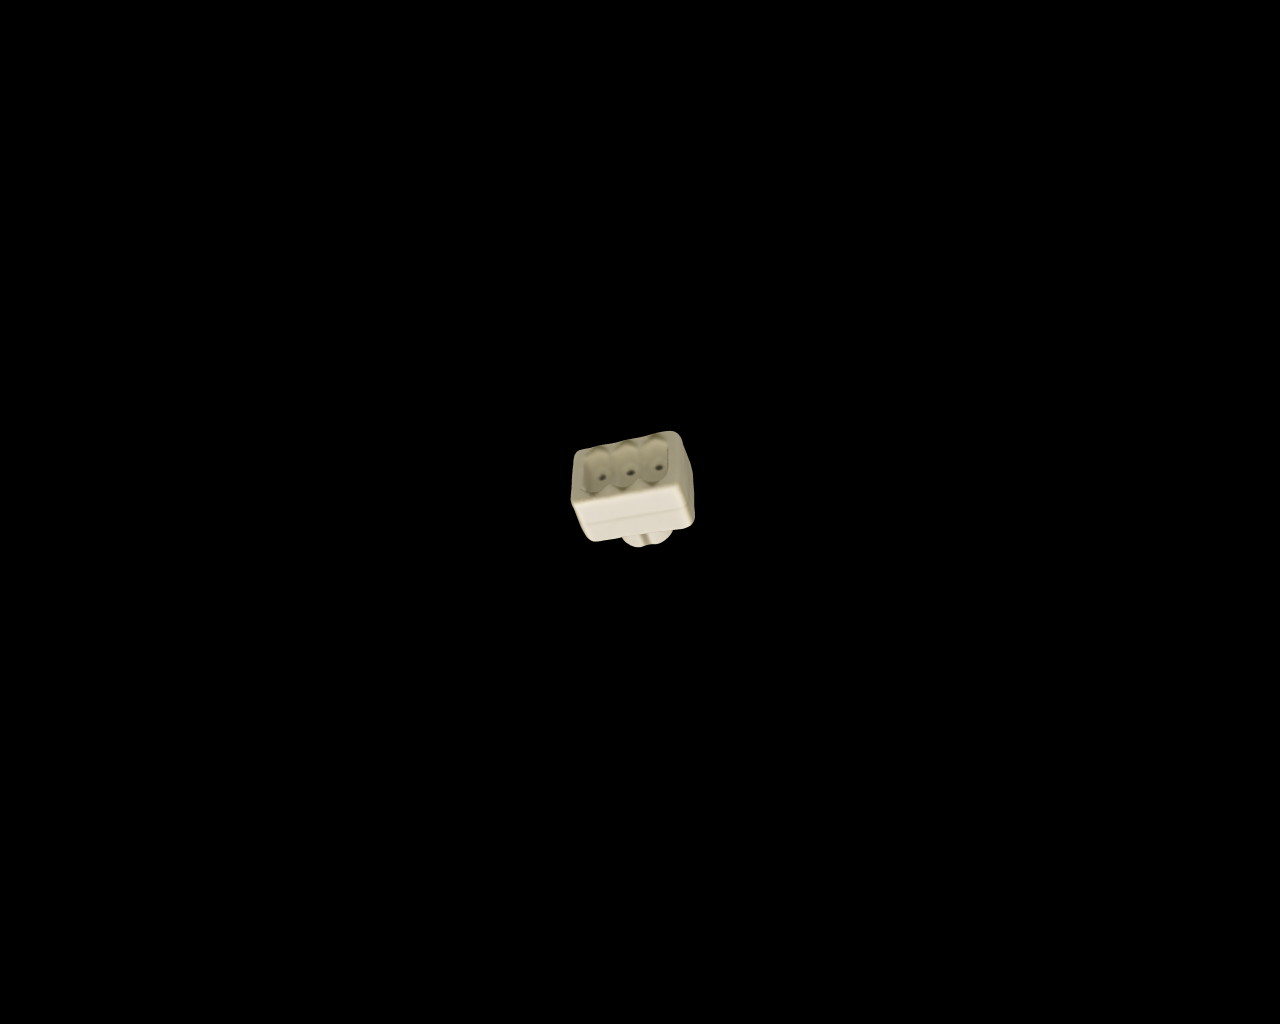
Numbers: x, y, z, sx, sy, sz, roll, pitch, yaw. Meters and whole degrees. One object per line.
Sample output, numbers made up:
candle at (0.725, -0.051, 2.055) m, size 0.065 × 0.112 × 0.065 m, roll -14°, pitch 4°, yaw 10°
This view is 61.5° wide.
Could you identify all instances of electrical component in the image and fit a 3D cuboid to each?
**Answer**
electrical component at (0.001, -0.003, 0.650) m, size 0.066 × 0.047 × 0.076 m, roll -10°, pitch -43°, yaw 11°
